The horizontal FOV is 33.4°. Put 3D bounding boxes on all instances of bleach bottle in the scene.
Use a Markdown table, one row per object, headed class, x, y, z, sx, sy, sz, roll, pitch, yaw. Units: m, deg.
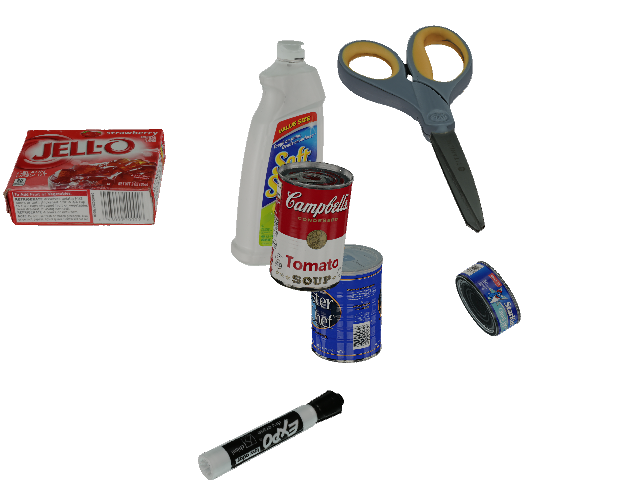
| class | x | y | z | sx | sy | sz | roll | pitch | yaw |
| --- | --- | --- | --- | --- | --- | --- | --- | --- | --- |
| bleach bottle | -0.047 | -0.100 | 1.217 | 0.102 | 0.251 | 0.068 | -5 | 21 | -22 |

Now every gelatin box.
| class | x | y | z | sx | sy | sz | roll | pitch | yaw |
| --- | --- | --- | --- | --- | --- | --- | --- | --- | --- |
| gelatin box | -0.144 | -0.041 | 0.666 | 0.089 | 0.030 | 0.073 | 0 | 35 | -2 |

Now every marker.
| class | x | y | z | sx | sy | sz | roll | pitch | yaw |
| --- | --- | --- | --- | --- | --- | --- | --- | --- | --- |
| marker | -0.032 | 0.135 | 0.753 | 0.120 | 0.020 | 0.020 | -22 | 13 | -34 |

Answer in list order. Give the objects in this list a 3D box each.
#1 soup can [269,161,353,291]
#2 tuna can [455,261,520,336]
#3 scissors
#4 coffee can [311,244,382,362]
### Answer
| class | x | y | z | sx | sy | sz | roll | pitch | yaw |
| --- | --- | --- | --- | --- | --- | --- | --- | --- | --- |
| soup can | -0.010 | -0.013 | 0.966 | 0.068 | 0.102 | 0.068 | 5 | 22 | -2 |
| tuna can | 0.195 | 0.069 | 1.253 | 0.033 | 0.086 | 0.086 | -31 | 6 | -11 |
| scissors | 0.052 | -0.074 | 0.642 | 0.096 | 0.016 | 0.201 | 4 | 41 | 6 |
| coffee can | 0.037 | 0.088 | 1.516 | 0.103 | 0.140 | 0.103 | -1 | 21 | 0 |
